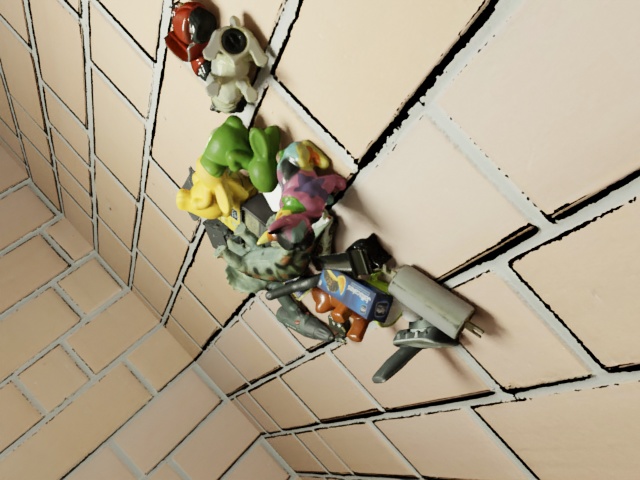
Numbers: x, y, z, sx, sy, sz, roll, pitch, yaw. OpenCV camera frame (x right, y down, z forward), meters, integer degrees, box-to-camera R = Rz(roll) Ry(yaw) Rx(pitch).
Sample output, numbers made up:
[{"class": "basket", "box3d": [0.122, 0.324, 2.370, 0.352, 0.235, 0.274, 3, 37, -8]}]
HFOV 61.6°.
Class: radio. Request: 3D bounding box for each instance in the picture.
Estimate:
[{"class": "radio", "box3d": [-0.145, -0.005, 1.442, 0.131, 0.073, 0.229, 37, 148, 19]}]

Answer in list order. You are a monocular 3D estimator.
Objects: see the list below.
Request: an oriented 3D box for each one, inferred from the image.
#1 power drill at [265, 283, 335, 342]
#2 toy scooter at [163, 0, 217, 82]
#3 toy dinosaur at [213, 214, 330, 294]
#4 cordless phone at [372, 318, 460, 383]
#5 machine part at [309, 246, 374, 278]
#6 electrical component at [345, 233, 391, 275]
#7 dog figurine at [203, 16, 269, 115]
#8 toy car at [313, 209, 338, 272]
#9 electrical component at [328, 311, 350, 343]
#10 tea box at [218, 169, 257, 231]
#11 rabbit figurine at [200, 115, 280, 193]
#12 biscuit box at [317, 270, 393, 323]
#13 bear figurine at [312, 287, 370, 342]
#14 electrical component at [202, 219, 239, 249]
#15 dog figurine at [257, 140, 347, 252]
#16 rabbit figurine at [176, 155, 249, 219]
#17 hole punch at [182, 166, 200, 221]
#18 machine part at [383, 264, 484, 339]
[{"class": "power drill", "box3d": [-0.069, 0.200, 1.588, 0.232, 0.086, 0.207, 8, 139, 52]}, {"class": "toy scooter", "box3d": [-0.278, -0.429, 1.127, 0.135, 0.075, 0.183, 39, 154, 17]}, {"class": "toy dinosaur", "box3d": [-0.108, 0.046, 1.298, 0.405, 0.131, 0.192, -3, 141, 38]}, {"class": "cordless phone", "box3d": [0.199, 0.246, 1.173, 0.088, 0.184, 0.146, 56, 150, -6]}, {"class": "machine part", "box3d": [0.047, 0.047, 1.169, 0.139, 0.039, 0.084, 0, 132, 27]}, {"class": "electrical component", "box3d": [0.096, 0.035, 1.200, 0.074, 0.048, 0.119, 54, 148, -9]}, {"class": "dog figurine", "box3d": [-0.185, -0.347, 1.095, 0.121, 0.172, 0.191, 15, -175, -18]}, {"class": "toy car", "box3d": [-0.003, -0.004, 1.274, 0.074, 0.056, 0.201, 34, 148, 23]}, {"class": "electrical component", "box3d": [0.052, 0.239, 1.496, 0.078, 0.045, 0.102, 31, 146, 26]}, {"class": "tea box", "box3d": [-0.225, -0.101, 1.441, 0.098, 0.068, 0.169, 37, 147, 20]}, {"class": "rabbit figurine", "box3d": [-0.147, -0.184, 1.180, 0.170, 0.121, 0.159, 40, 118, 8]}, {"class": "biscuit box", "box3d": [0.075, 0.114, 1.190, 0.059, 0.062, 0.203, 16, -173, -36]}, {"class": "bear figurine", "box3d": [0.037, 0.162, 1.347, 0.196, 0.132, 0.120, 3, 138, 43]}, {"class": "electrical component", "box3d": [-0.287, -0.007, 1.643, 0.134, 0.058, 0.114, 20, 142, 40]}, {"class": "dog figurine", "box3d": [-0.058, -0.081, 1.097, 0.191, 0.219, 0.108, 49, 147, -2]}, {"class": "rabbit figurine", "box3d": [-0.260, -0.125, 1.284, 0.162, 0.122, 0.173, 35, 142, 14]}, {"class": "hole punch", "box3d": [-0.324, -0.129, 1.520, 0.115, 0.092, 0.142, -47, 65, 41]}, {"class": "machine part", "box3d": [0.227, 0.125, 1.103, 0.243, 0.079, 0.079, 33, 147, 23]}]
